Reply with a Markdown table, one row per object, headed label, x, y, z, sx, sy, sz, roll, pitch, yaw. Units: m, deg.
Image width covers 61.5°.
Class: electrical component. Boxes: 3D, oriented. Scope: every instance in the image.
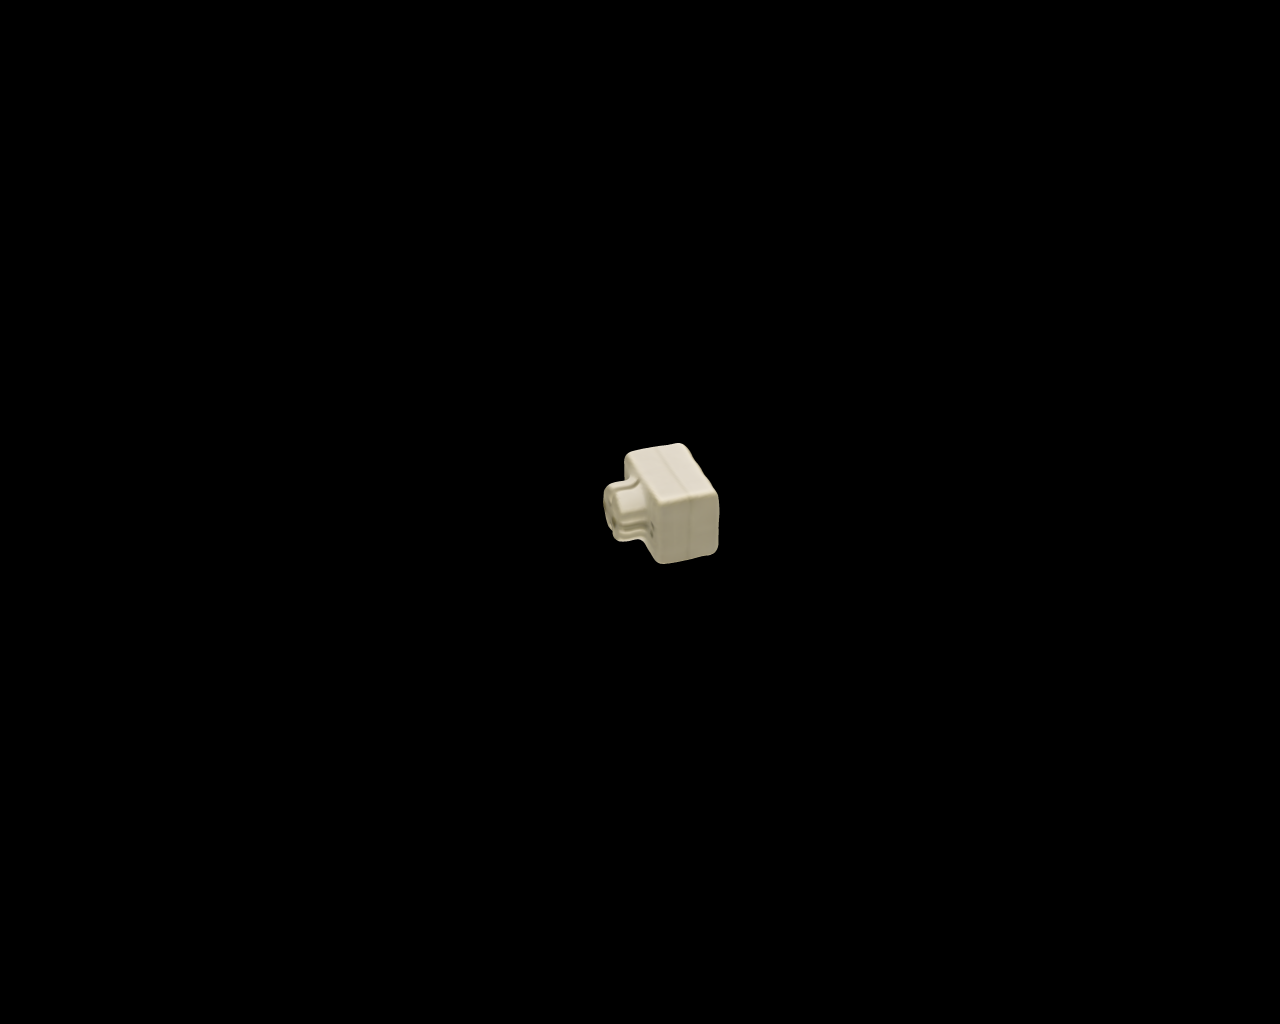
| label | x | y | z | sx | sy | sz | roll | pitch | yaw |
| --- | --- | --- | --- | --- | --- | --- | --- | --- | --- |
| electrical component | 0.001 | -0.003 | 0.650 | 0.077 | 0.047 | 0.066 | -10 | 35 | -15 |
